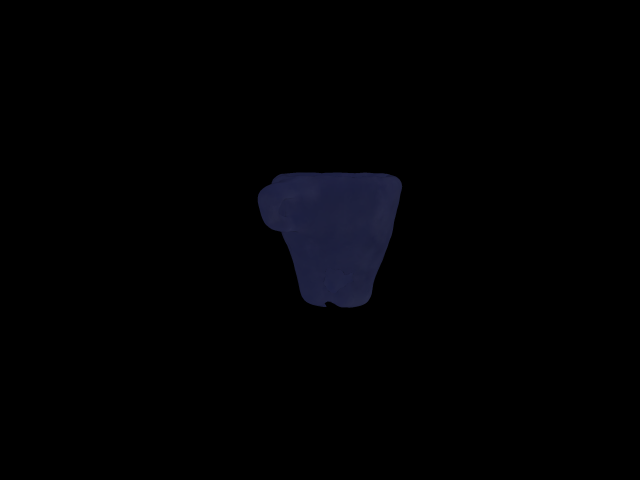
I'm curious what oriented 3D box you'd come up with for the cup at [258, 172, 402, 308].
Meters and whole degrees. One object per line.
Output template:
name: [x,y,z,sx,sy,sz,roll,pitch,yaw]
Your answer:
cup: [0.004,0.001,0.400,0.091,0.095,0.118,7,11,39]
